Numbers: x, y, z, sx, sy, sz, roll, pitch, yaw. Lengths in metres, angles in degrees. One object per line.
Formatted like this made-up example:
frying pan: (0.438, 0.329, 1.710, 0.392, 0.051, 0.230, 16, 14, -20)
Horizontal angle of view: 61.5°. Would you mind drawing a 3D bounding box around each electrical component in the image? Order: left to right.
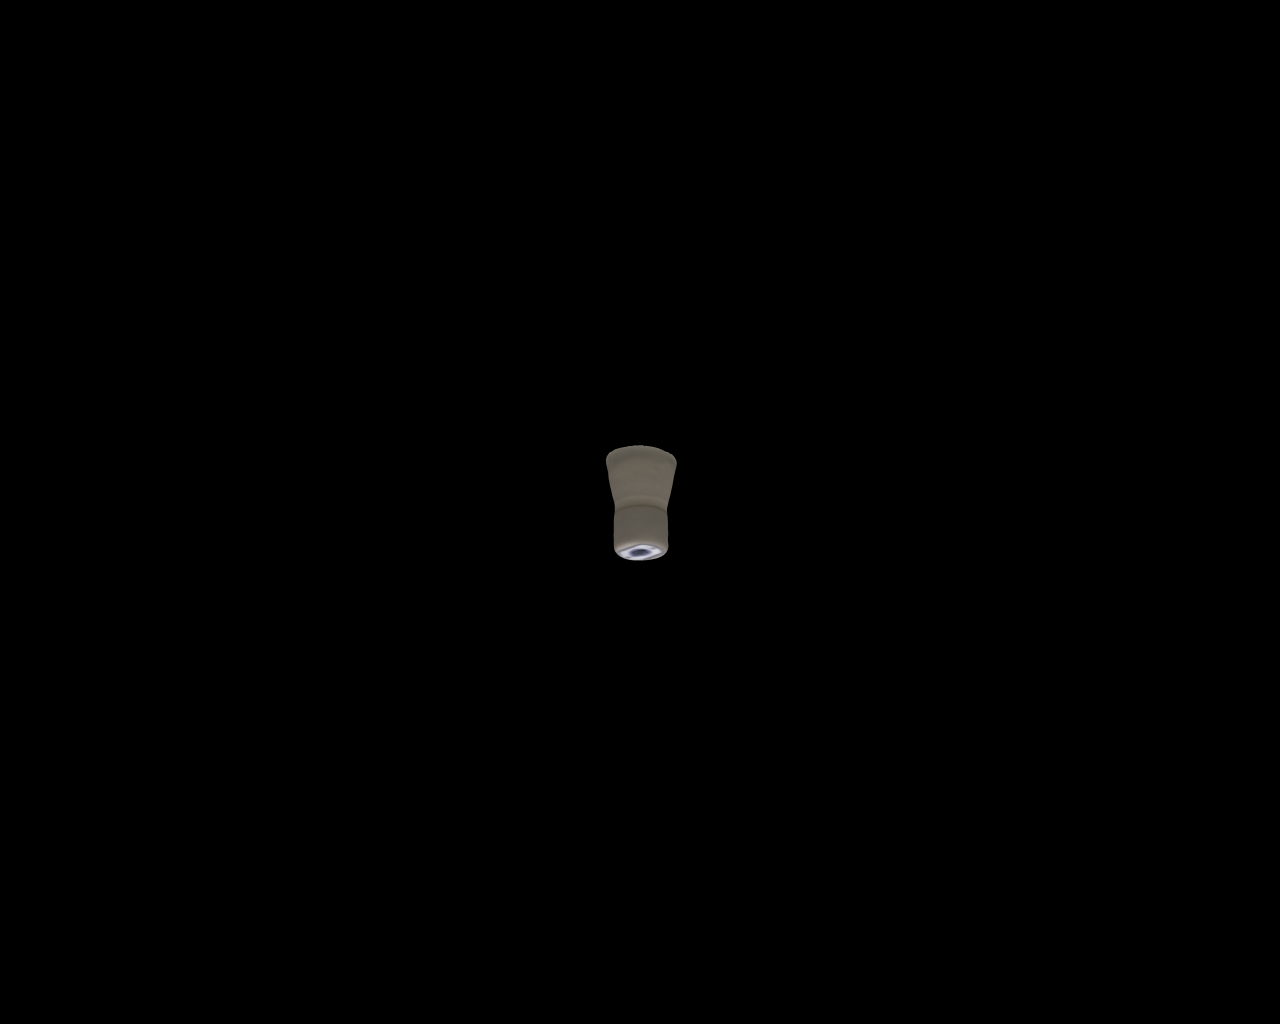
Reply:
electrical component: (0.001, -0.003, 0.650, 0.044, 0.065, 0.044, 0, -23, 0)
